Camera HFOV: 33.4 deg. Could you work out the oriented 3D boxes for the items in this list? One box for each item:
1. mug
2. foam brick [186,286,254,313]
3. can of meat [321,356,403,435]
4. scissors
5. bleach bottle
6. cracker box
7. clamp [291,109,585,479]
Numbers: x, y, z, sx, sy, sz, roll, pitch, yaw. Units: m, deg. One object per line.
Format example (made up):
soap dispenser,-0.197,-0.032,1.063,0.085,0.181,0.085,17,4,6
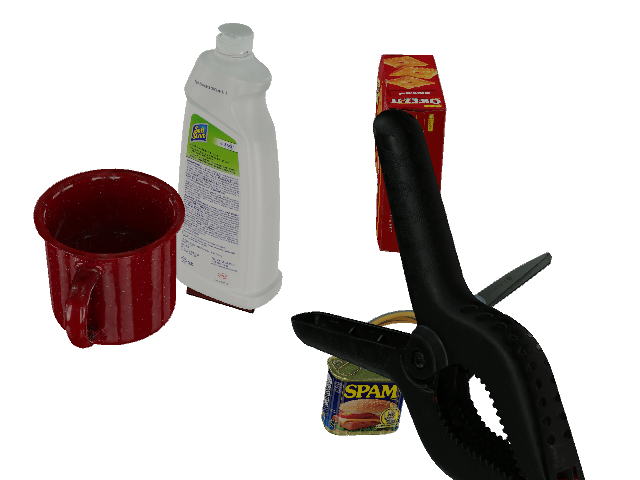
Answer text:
mug,-0.135,0.020,0.678,0.093,0.081,0.117,8,38,3
foam brick,-0.099,0.035,1.152,0.078,0.051,0.053,17,30,2
can of meat,0.054,0.194,1.330,0.102,0.084,0.057,2,23,-15
scissors,0.119,0.067,0.803,0.201,0.016,0.096,-16,48,-22
bleach bottle,-0.076,-0.066,0.948,0.103,0.251,0.068,20,33,20
cracker box,0.097,-0.103,1.192,0.072,0.164,0.213,1,24,3
clamp,0.062,0.046,0.535,0.036,0.165,0.210,-11,42,-34
